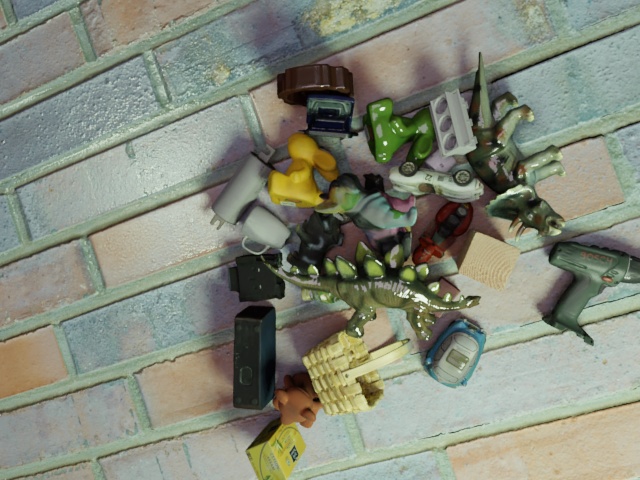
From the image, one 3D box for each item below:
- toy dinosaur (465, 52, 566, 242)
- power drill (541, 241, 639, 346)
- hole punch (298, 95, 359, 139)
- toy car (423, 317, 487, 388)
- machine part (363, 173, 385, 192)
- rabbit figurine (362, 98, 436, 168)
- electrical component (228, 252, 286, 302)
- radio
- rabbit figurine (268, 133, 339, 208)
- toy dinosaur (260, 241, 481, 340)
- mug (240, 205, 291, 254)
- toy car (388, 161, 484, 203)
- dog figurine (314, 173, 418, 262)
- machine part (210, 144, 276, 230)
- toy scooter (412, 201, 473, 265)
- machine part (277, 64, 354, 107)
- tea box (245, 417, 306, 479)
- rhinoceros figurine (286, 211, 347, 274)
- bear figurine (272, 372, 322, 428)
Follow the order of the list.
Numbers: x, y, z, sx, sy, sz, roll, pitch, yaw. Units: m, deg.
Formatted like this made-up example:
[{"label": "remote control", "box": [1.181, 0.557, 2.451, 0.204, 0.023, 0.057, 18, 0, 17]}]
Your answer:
[{"label": "toy dinosaur", "box": [0.385, -0.182, 1.145, 0.192, 0.131, 0.405, -35, 79, 12]}, {"label": "power drill", "box": [0.581, 0.115, 1.129, 0.232, 0.086, 0.207, 24, 102, 12]}, {"label": "hole punch", "box": [0.021, -0.274, 1.208, 0.142, 0.116, 0.092, 1, 99, -1]}, {"label": "toy car", "box": [0.303, 0.258, 1.189, 0.109, 0.103, 0.161, 32, 101, 8]}, {"label": "machine part", "box": [0.129, -0.086, 1.238, 0.084, 0.039, 0.138, -3, 106, 21]}, {"label": "rabbit figurine", "box": [0.194, -0.240, 1.178, 0.170, 0.121, 0.159, -13, 75, -5]}, {"label": "electrical component", "box": [-0.155, 0.091, 1.307, 0.134, 0.058, 0.114, -6, 90, 13]}, {"label": "radio", "box": [-0.154, 0.279, 1.278, 0.073, 0.131, 0.229, 0, 93, 11]}, {"label": "rabbit figurine", "box": [-0.039, -0.167, 1.242, 0.162, 0.121, 0.173, 3, 75, 10]}, {"label": "toy dinosaur", "box": [0.104, 0.103, 1.152, 0.472, 0.105, 0.198, 2, 114, 8]}, {"label": "mug", "box": [-0.130, -0.014, 1.280, 0.107, 0.080, 0.109, 29, 75, 2]}, {"label": "toy car", "box": [0.246, -0.121, 1.146, 0.202, 0.073, 0.056, 14, 75, 22]}, {"label": "dog figurine", "box": [0.097, -0.048, 1.176, 0.219, 0.108, 0.191, 9, 121, 7]}, {"label": "machine part", "box": [-0.184, -0.124, 1.292, 0.079, 0.079, 0.243, 40, 100, 8]}, {"label": "toy scooter", "box": [0.265, -0.014, 1.166, 0.075, 0.135, 0.184, 41, 100, 8]}, {"label": "machine part", "box": [-0.010, -0.343, 1.197, 0.179, 0.179, 0.056, -3, 91, 13]}, {"label": "tea box", "box": [-0.100, 0.487, 1.257, 0.068, 0.169, 0.098, -27, 88, 13]}, {"label": "rhinoceros figurine", "box": [-0.003, -0.004, 1.259, 0.112, 0.073, 0.190, 27, 99, 11]}, {"label": "bear figurine", "box": [-0.055, 0.381, 1.228, 0.120, 0.196, 0.132, 31, 100, 6]}]
